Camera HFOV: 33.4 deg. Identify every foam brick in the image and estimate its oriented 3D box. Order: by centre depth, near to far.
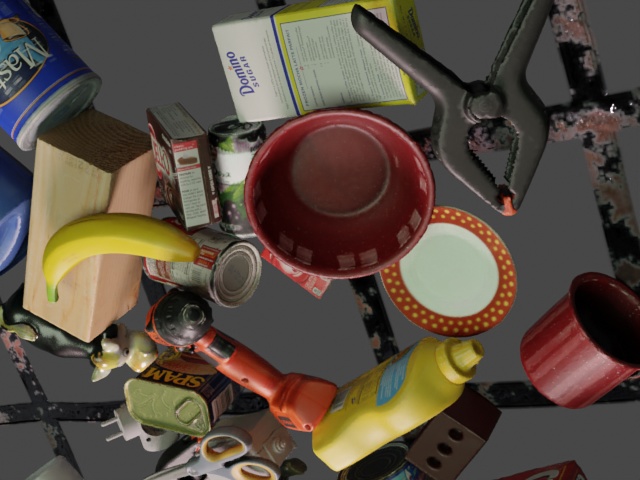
[{"bbox_3d":[0.126,0.184,1.008,0.053,0.051,0.078,35,126,9],"label":"foam brick"}]

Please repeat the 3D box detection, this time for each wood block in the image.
[{"bbox_3d":[-0.233,-0.014,1.080,0.090,0.090,0.206,25,125,15],"label":"wood block"}]

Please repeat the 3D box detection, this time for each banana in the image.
[{"bbox_3d":[-0.197,0.006,0.992,0.198,0.037,0.069,-15,116,34],"label":"banana"}]

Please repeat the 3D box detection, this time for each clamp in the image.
[{"bbox_3d":[0.117,-0.114,0.843,0.164,0.036,0.210,-8,117,6],"label":"clamp"},{"bbox_3d":[-0.162,0.283,1.204,0.120,0.039,0.171,-2,119,-18],"label":"clamp"}]

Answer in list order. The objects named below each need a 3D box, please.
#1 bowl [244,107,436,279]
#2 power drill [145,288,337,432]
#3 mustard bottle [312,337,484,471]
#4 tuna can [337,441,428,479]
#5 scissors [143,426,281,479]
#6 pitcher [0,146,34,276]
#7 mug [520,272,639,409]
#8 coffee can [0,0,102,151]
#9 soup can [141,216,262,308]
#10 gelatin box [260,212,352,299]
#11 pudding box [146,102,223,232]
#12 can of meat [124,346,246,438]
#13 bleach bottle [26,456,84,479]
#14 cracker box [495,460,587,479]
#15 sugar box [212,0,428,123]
[{"bbox_3d":[0.017,-0.048,0.917,0.162,0.055,0.162,1,119,1],"label":"bowl"},{"bbox_3d":[-0.077,0.111,1.015,0.187,0.057,0.185,35,168,-10],"label":"power drill"},{"bbox_3d":[0.076,0.140,0.984,0.058,0.096,0.192,45,128,-10],"label":"mustard bottle"},{"bbox_3d":[0.060,0.234,1.050,0.086,0.086,0.034,-18,103,35],"label":"tuna can"},{"bbox_3d":[-0.111,0.244,1.113,0.096,0.016,0.202,34,139,-9],"label":"scissors"},{"bbox_3d":[-0.395,-0.084,1.123,0.243,0.149,0.145,42,142,8],"label":"pitcher"},{"bbox_3d":[0.230,0.090,0.887,0.117,0.093,0.082,16,137,-22],"label":"mug"},{"bbox_3d":[-0.295,-0.171,1.026,0.140,0.102,0.103,46,127,1],"label":"coffee can"},{"bbox_3d":[-0.115,0.021,1.032,0.102,0.068,0.068,17,123,38],"label":"soup can"},{"bbox_3d":[-0.007,0.001,1.000,0.073,0.030,0.089,37,127,8],"label":"gelatin box"},{"bbox_3d":[-0.127,-0.070,0.988,0.114,0.039,0.090,-137,35,-60],"label":"pudding box"},{"bbox_3d":[-0.139,0.154,1.120,0.102,0.083,0.057,7,118,26],"label":"can of meat"},{"bbox_3d":[-0.277,0.390,1.336,0.251,0.068,0.103,50,128,-5],"label":"bleach bottle"},{"bbox_3d":[0.139,0.296,0.989,0.214,0.164,0.072,-25,103,36],"label":"cracker box"},{"bbox_3d":[0.001,-0.156,0.905,0.176,0.048,0.093,0,116,32],"label":"sugar box"}]
